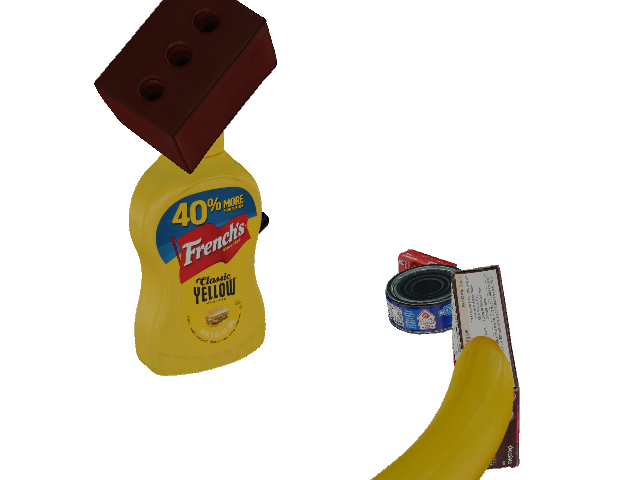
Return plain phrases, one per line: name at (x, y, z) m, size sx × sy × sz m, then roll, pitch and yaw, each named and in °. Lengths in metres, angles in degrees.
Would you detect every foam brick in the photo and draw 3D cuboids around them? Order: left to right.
foam brick at (-0.067, -0.085, 0.544) m, size 0.053 × 0.078 × 0.051 m, roll 35°, pitch -9°, yaw 12°

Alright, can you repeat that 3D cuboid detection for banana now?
banana at (0.056, 0.108, 0.556) m, size 0.070 × 0.037 × 0.197 m, roll 19°, pitch 40°, yaw 37°

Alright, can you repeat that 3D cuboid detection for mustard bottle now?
mustard bottle at (-0.087, -0.004, 0.755) m, size 0.096 × 0.192 × 0.058 m, roll -13°, pitch 25°, yaw -30°

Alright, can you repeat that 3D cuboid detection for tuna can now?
tuna can at (0.108, 0.057, 1.062) m, size 0.086 × 0.034 × 0.086 m, roll -9°, pitch 25°, yaw 4°

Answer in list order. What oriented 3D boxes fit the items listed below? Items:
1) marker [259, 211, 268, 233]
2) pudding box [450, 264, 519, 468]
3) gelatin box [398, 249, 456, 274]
marker at (-0.076, 0.004, 0.993) m, size 0.020 × 0.020 × 0.121 m, roll 0°, pitch 27°, yaw 21°
pudding box at (0.115, 0.088, 0.743) m, size 0.039 × 0.113 × 0.090 m, roll -6°, pitch -45°, yaw 3°
gelatin box at (0.135, 0.063, 1.350) m, size 0.073 × 0.089 × 0.030 m, roll 21°, pitch 35°, yaw 39°
